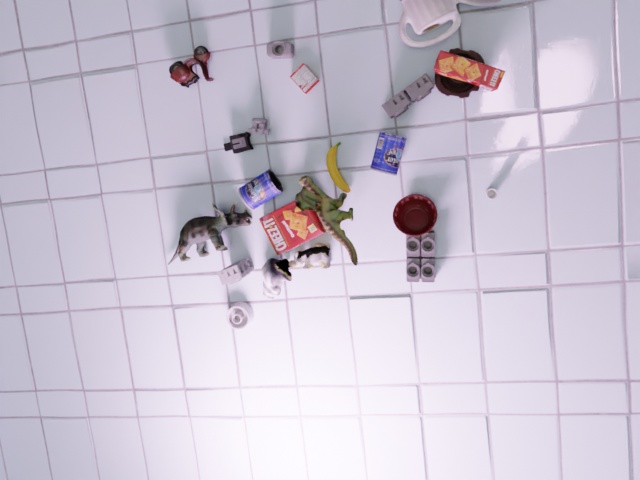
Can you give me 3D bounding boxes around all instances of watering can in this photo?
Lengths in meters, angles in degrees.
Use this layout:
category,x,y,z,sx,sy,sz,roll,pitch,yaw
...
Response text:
category,x,y,z,sx,sy,sz,roll,pitch,yaw
watering can,0.418,-0.810,1.763,0.346,0.105,0.224,-26,92,14

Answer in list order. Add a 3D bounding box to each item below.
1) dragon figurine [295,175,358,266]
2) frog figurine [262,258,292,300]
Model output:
category,x,y,z,sx,sy,sz,roll,pitch,yaw
dragon figurine,0.006,-0.093,1.856,0.241,0.420,0.120,19,125,-31
frog figurine,-0.191,0.155,2.023,0.157,0.122,0.140,-46,55,23
